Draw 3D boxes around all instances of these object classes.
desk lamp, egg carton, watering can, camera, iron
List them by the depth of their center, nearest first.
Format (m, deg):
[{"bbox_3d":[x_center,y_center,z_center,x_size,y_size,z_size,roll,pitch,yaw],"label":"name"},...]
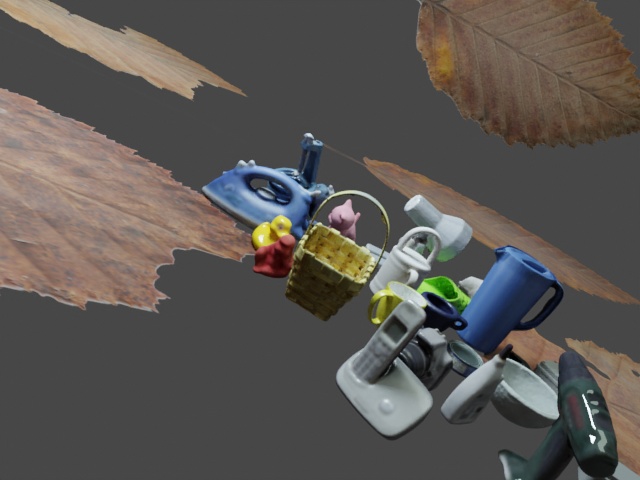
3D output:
[{"bbox_3d":[0.159,0.200,1.038,0.142,0.100,0.137,42,23,28],"label":"camera"},{"bbox_3d":[-0.129,-0.106,1.301,0.258,0.141,0.118,29,20,-4],"label":"iron"},{"bbox_3d":[0.201,0.050,1.313,0.101,0.194,0.172,17,24,-32],"label":"watering can"},{"bbox_3d":[0.253,0.003,1.470,0.203,0.213,0.118,26,20,-11],"label":"desk lamp"},{"bbox_3d":[0.452,0.161,1.580,0.151,0.069,0.107,18,24,-31],"label":"egg carton"}]

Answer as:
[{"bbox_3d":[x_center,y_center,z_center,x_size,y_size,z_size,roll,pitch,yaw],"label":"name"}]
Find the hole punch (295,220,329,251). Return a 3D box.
[{"bbox_3d":[0.012,0.005,1.309,0.108,0.091,0.101,34,20,11],"label":"hole punch"}]

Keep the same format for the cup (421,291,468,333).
[{"bbox_3d":[0.244,0.177,1.217,0.118,0.095,0.092,30,20,0],"label":"cup"}]

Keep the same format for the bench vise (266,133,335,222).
[{"bbox_3d":[-0.040,-0.162,1.444,0.121,0.219,0.208,39,22,23],"label":"bench vise"}]

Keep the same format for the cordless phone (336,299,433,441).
[{"bbox_3d":[0.122,0.195,0.875,0.094,0.185,0.147,3,33,-51],"label":"cordless phone"}]

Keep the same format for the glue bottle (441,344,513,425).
[{"bbox_3d":[0.282,0.247,0.991,0.078,0.173,0.037,13,26,-39],"label":"glue bottle"}]

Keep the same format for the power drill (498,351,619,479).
[{"bbox_3d":[0.382,0.313,0.924,0.076,0.208,0.229,27,20,-8],"label":"power drill"}]

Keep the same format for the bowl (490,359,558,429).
[{"bbox_3d":[0.389,0.313,1.127,0.168,0.074,0.167,26,20,-10],"label":"bowl"}]

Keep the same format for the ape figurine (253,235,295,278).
[{"bbox_3d":[-0.081,0.028,1.124,0.077,0.092,0.076,37,21,17],"label":"ape figurine"}]

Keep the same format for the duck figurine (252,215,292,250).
[{"bbox_3d":[-0.094,-0.013,1.213,0.078,0.086,0.104,13,26,-39],"label":"duck figurine"}]

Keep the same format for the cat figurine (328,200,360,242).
[{"bbox_3d":[0.062,-0.047,1.462,0.067,0.117,0.128,40,22,25],"label":"cat figurine"}]
